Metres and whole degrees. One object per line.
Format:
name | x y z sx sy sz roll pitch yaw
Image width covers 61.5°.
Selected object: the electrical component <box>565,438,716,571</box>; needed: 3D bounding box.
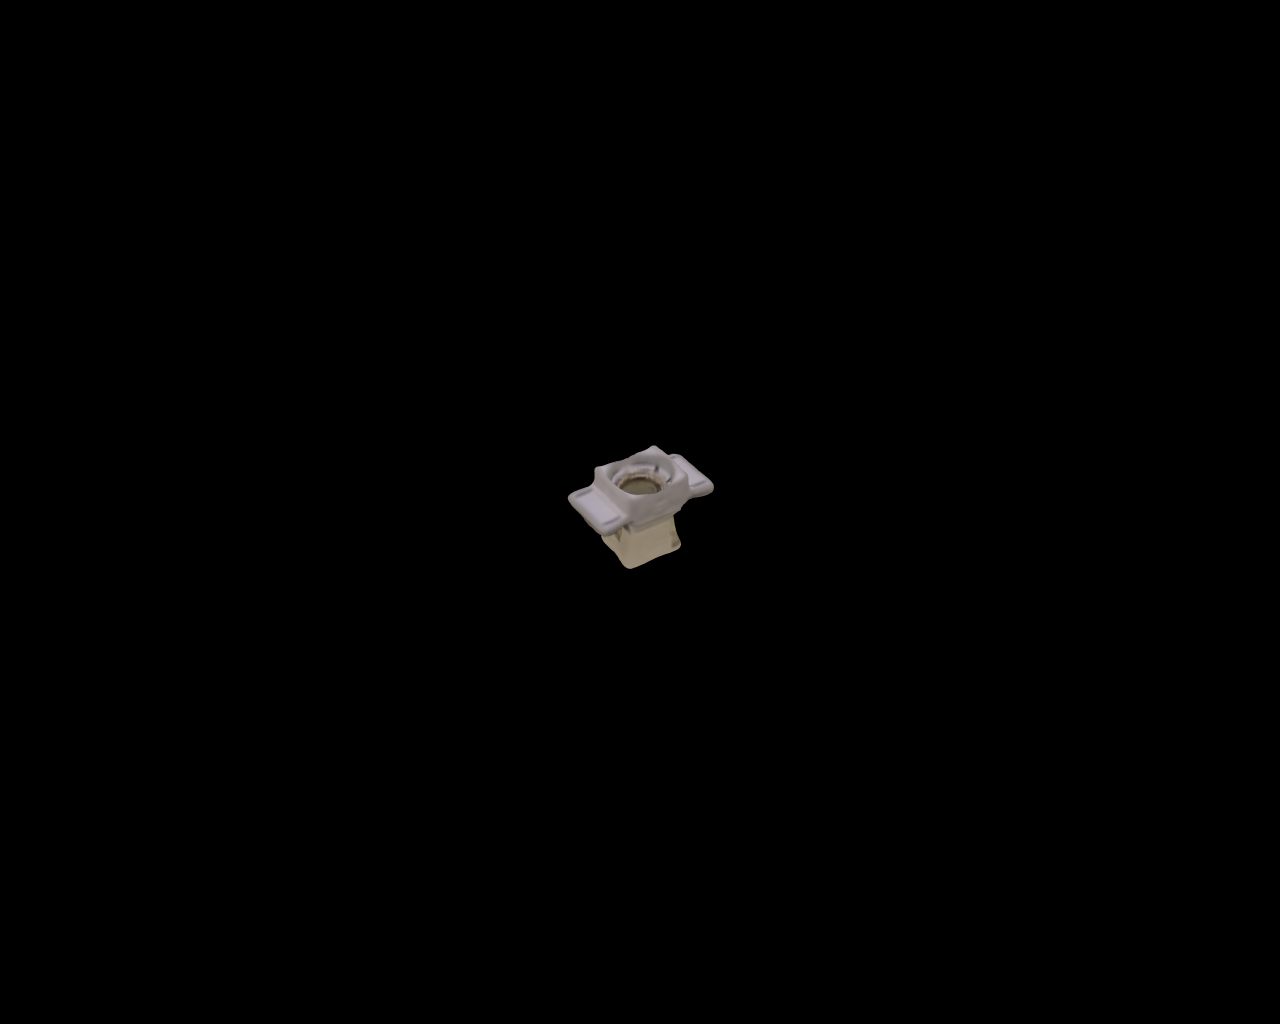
electrical component | 0.001 -0.003 0.650 0.081 0.063 0.042 -22 45 -23
